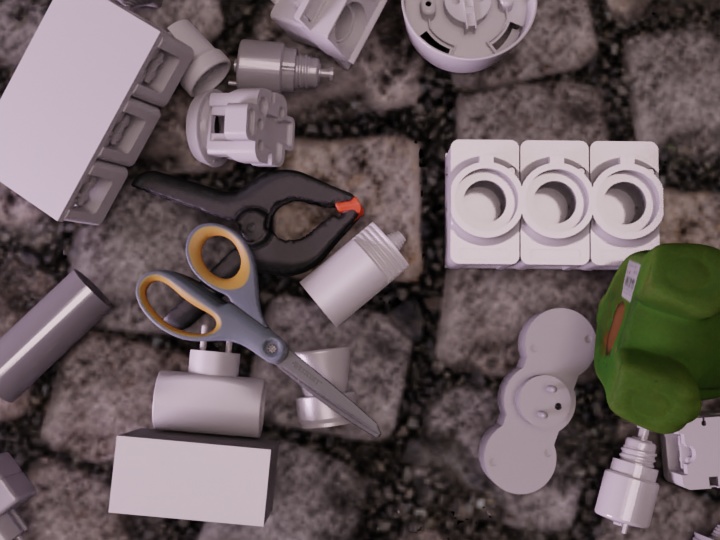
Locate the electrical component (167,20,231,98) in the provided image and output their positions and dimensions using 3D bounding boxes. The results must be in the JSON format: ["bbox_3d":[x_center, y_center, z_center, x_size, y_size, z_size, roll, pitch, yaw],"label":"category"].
[{"bbox_3d":[-0.127,-0.160,0.810,0.040,0.040,0.046,-41,81,-3],"label":"electrical component"}]

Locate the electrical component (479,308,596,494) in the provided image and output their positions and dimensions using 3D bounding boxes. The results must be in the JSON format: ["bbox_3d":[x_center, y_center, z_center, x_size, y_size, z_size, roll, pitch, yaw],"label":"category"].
[{"bbox_3d":[0.129,0.093,0.772,0.052,0.073,0.138,20,85,1],"label":"electrical component"}]

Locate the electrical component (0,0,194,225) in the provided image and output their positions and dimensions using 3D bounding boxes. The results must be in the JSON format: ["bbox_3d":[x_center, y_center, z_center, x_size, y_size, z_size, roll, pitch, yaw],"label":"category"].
[{"bbox_3d":[-0.198,-0.119,0.777,0.089,0.062,0.150,33,97,16],"label":"electrical component"}]

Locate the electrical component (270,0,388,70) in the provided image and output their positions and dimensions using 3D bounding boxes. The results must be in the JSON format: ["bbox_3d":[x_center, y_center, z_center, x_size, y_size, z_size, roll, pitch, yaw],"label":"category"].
[{"bbox_3d":[-0.010,-0.223,0.800,0.063,0.079,0.121,25,85,31],"label":"electrical component"}]

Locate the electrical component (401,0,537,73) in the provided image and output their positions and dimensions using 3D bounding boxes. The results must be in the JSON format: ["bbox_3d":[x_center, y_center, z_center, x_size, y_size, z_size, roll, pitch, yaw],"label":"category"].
[{"bbox_3d":[0.079,-0.196,0.801,0.099,0.064,0.099,0,85,-1],"label":"electrical component"}]

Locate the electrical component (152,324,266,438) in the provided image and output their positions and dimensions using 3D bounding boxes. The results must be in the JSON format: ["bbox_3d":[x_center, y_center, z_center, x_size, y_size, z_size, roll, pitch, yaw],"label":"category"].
[{"bbox_3d":[-0.108,0.080,0.787,0.077,0.044,0.079,5,85,0],"label":"electrical component"}]

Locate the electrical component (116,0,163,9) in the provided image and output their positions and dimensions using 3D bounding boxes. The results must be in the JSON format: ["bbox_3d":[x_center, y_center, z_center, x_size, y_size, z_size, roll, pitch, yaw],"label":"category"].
[{"bbox_3d":[-0.186,-0.251,0.812,0.100,0.048,0.099,11,85,0],"label":"electrical component"}]

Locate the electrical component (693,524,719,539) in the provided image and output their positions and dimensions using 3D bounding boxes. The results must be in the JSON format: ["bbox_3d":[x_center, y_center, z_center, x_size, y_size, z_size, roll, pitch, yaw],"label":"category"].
[{"bbox_3d":[0.253,0.224,0.777,0.043,0.043,0.081,17,85,1],"label":"electrical component"}]

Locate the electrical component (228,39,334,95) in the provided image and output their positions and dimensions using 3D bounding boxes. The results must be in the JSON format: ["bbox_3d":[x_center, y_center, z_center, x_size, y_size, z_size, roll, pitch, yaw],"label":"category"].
[{"bbox_3d":[-0.059,-0.150,0.809,0.078,0.040,0.040,5,85,0],"label":"electrical component"}]

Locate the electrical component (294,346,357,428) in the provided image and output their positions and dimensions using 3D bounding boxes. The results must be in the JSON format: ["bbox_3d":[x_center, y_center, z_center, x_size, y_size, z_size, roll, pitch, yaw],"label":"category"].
[{"bbox_3d":[-0.026,0.086,0.787,0.045,0.045,0.055,-6,86,-1],"label":"electrical component"}]

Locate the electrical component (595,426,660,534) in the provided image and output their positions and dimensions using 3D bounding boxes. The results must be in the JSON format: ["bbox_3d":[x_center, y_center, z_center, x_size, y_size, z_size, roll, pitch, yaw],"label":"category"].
[{"bbox_3d":[0.199,0.152,0.785,0.040,0.040,0.078,16,85,1],"label":"electrical component"}]

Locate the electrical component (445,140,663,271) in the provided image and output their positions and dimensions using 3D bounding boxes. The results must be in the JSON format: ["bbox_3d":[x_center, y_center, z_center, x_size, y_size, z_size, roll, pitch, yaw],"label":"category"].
[{"bbox_3d":[0.139,-0.047,0.790,0.150,0.061,0.089,1,85,0],"label":"electrical component"}]

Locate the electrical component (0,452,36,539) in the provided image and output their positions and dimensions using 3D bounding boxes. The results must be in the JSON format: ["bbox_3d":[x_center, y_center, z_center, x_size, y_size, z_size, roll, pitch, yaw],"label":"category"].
[{"bbox_3d":[-0.266,0.183,0.776,0.066,0.047,0.076,-37,86,-3],"label":"electrical component"}]

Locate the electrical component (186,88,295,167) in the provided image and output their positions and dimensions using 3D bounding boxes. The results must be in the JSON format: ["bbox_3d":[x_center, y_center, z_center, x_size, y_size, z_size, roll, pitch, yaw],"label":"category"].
[{"bbox_3d":[-0.090,-0.104,0.791,0.057,0.078,0.058,3,90,22],"label":"electrical component"}]

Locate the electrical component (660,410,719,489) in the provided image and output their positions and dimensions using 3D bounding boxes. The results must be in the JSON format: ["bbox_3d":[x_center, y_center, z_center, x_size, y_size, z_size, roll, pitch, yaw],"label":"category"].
[{"bbox_3d":[0.268,0.128,0.779,0.089,0.055,0.050,-4,85,-1],"label":"electrical component"}]

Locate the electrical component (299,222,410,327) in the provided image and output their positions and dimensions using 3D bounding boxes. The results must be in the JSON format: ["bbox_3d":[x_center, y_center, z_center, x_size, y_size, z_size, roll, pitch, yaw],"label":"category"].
[{"bbox_3d":[0.000,0.000,0.795,0.081,0.043,0.043,-40,87,-3],"label":"electrical component"}]
